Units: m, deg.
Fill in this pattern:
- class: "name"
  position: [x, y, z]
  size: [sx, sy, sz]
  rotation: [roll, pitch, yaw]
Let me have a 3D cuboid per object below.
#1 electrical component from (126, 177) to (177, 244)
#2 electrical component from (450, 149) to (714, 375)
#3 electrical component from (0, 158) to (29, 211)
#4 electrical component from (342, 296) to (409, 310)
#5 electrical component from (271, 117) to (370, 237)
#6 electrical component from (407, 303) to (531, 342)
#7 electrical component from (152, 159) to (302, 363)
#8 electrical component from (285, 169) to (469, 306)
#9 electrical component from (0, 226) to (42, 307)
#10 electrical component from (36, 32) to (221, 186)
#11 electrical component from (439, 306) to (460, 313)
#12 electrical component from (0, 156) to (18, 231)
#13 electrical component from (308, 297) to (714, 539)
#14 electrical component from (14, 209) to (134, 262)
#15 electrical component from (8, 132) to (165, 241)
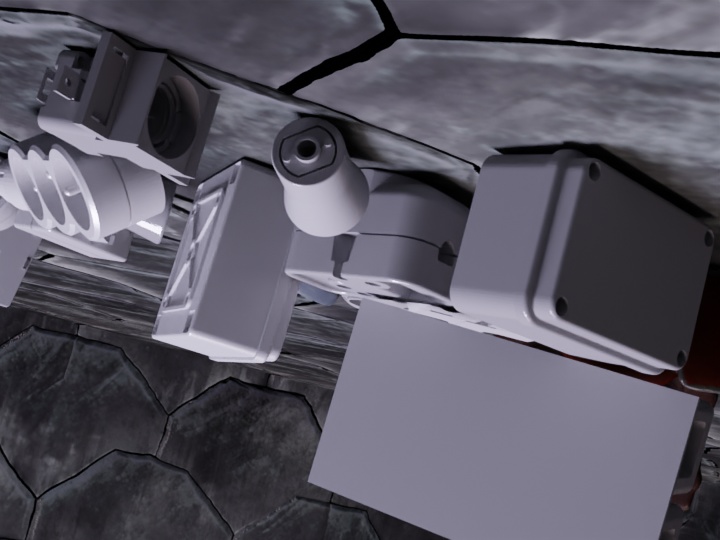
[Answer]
- class: "electrical component"
  position: [-0.150, -0.045, 0.692]
  size: [0.055, 0.045, 0.045]
  rotation: [16, 170, -13]
- class: "electrical component"
  position: [0.105, -0.002, 0.493]
  size: [0.113, 0.078, 0.057]
  rotation: [21, 170, -40]
- class: "electrical component"
  position: [-0.222, -0.060, 0.719]
  size: [0.078, 0.040, 0.040]
  rotation: [8, 169, 34]
- class: "electrical component"
  position: [0.000, 0.000, 0.749]
  size: [0.079, 0.044, 0.077]
  rotation: [17, 170, -17]
- class: "electrical component"
  position: [-0.021, -0.046, 0.521]
  size: [0.044, 0.044, 0.065]
  rotation: [12, 166, 10]
- class: "electrical component"
  position: [0.081, 0.011, 0.685]
  size: [0.089, 0.050, 0.056]
  rotation: [15, 170, -9]
- class: "electrical component"
  position: [-0.076, -0.002, 0.651]
  size: [0.056, 0.108, 0.109]
  rotation: [20, 169, -20]
- class: "electrical component"
  position: [0.011, -0.018, 0.584]
  size: [0.095, 0.059, 0.054]
  rotation: [5, 167, 42]
- class: "electrical component"
  position: [-0.320, -0.022, 0.903]
  size: [0.048, 0.099, 0.100]
  rotation: [23, 176, 27]
- class: "electrical component"
  position: [-0.106, -0.072, 0.486]
  size: [0.064, 0.042, 0.081]
  rotation: [13, 171, 27]
- class: "electrical component"
  position: [0.070, -0.004, 0.604]
  size: [0.055, 0.055, 0.047]
  rotation: [21, 164, -38]
- class: "electrical component"
  position: [-0.310, -0.063, 0.784]
  size: [0.138, 0.052, 0.073]
  rotation: [13, 171, 0]
- class: "electrical component"
  position: [0.078, 0.092, 0.571]
  size: [0.186, 0.105, 0.060]
  rotation: [16, 178, 29]
- class: "electrical component"
  position: [-0.189, -0.038, 0.777]
  size: [0.076, 0.047, 0.083]
  rotation: [8, 169, 30]
- class: "electrical component"
  position: [-0.136, -0.056, 0.586]
  size: [0.074, 0.052, 0.138]
  rotation: [-27, -162, -26]
